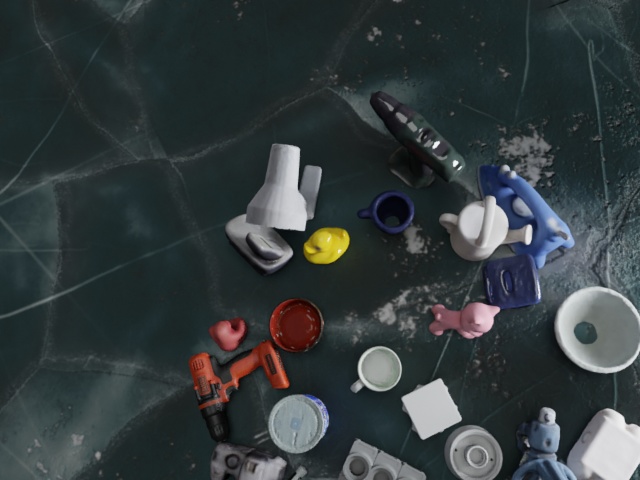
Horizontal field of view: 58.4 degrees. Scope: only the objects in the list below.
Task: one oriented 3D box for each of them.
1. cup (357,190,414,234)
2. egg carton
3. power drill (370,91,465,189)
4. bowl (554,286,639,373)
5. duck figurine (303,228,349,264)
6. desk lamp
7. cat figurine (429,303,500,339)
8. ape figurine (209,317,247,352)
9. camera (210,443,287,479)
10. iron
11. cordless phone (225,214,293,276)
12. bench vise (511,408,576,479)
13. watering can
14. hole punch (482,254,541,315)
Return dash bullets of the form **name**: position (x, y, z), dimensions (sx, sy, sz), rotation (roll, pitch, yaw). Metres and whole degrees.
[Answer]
- **cup**: position (0.138, -0.048, 1.217), dimensions (0.117, 0.095, 0.092), rotation (-4, 75, 4)
- **egg carton**: position (0.542, 0.402, 1.084), dimensions (0.107, 0.069, 0.150), rotation (35, 81, 12)
- **power drill**: position (0.193, -0.192, 1.191), dimensions (0.229, 0.208, 0.076), rotation (40, 82, 13)
- **bowl**: position (0.541, 0.180, 1.138), dimensions (0.167, 0.075, 0.167), rotation (-1, 76, 4)
- **duck figurine**: position (0.011, 0.004, 1.218), dimensions (0.104, 0.086, 0.077), rotation (-24, 75, -2)
- **desk lamp**: position (-0.072, -0.098, 1.185), dimensions (0.118, 0.213, 0.203), rotation (8, 76, 7)
- **cat figurine**: position (0.287, 0.157, 1.141), dimensions (0.127, 0.118, 0.067), rotation (3, 76, 5)
- **ape figurine**: position (-0.194, 0.190, 1.183), dimensions (0.077, 0.092, 0.076), rotation (9, 76, 7)
- **camera**: position (-0.150, 0.475, 1.102), dimensions (0.143, 0.101, 0.137), rotation (13, 77, 8)
- **iron**: position (0.415, -0.076, 1.179), dimensions (0.118, 0.141, 0.258), rotation (-34, 76, -4)
- **cordless phone**: position (-0.137, -0.005, 1.181), dimensions (0.147, 0.185, 0.094), rotation (40, 82, 13)
- **bench vise**: position (0.393, 0.411, 1.015), dimensions (0.121, 0.220, 0.207), rotation (-10, 75, 2)
- **watering can**: position (0.331, -0.028, 1.146), dimensions (0.173, 0.194, 0.101), rotation (-8, 75, 3)
- **hole punch**: position (0.387, 0.090, 1.165), dimensions (0.101, 0.091, 0.108), rotation (-7, 75, 3)
